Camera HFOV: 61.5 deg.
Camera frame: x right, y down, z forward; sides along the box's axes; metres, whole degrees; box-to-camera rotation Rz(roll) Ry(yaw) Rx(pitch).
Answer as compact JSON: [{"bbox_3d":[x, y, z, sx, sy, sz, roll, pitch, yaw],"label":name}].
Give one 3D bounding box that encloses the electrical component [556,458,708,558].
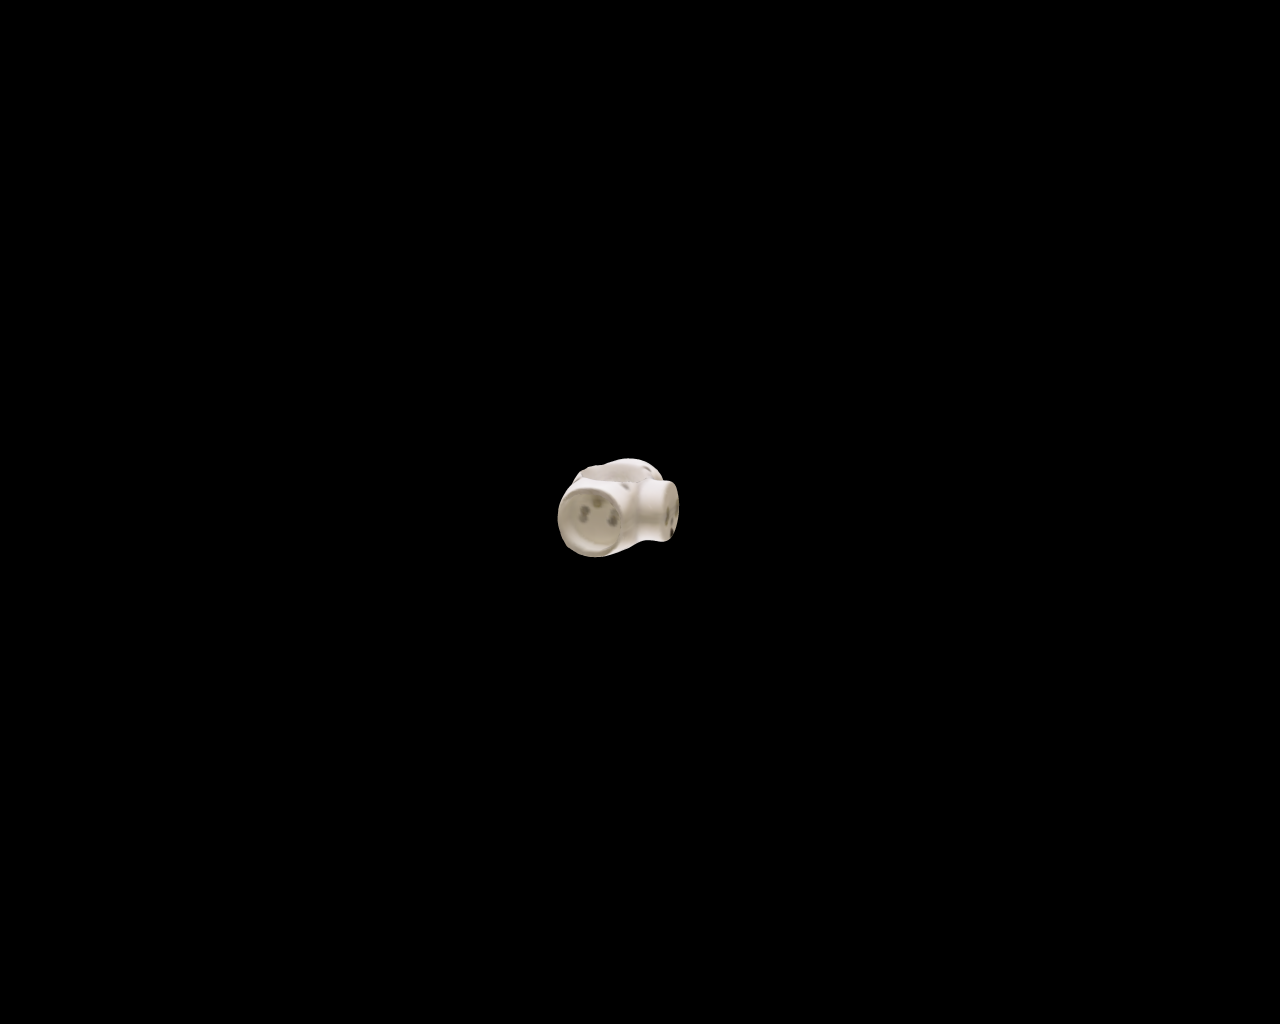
[{"bbox_3d":[0.001,-0.003,0.650,0.079,0.044,0.077,6,17,19],"label":"electrical component"}]
